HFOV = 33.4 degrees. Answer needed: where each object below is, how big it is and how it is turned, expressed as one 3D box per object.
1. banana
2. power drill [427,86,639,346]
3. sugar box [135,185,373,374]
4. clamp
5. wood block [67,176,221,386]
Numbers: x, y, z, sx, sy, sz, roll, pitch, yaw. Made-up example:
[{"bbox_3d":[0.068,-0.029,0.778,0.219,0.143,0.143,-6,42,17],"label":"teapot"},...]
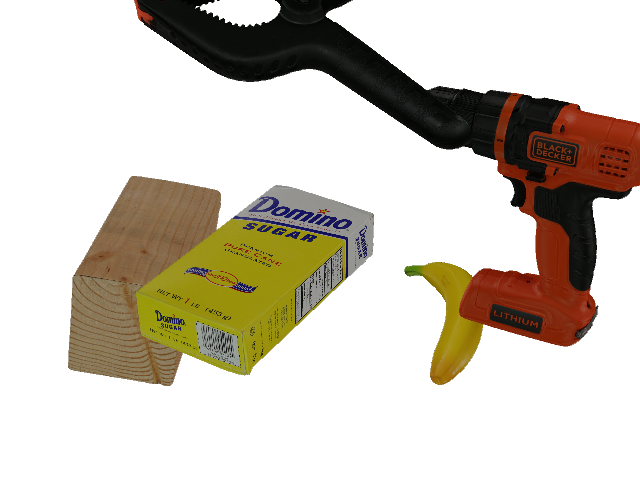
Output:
[{"bbox_3d":[0.132,0.073,1.070,0.070,0.037,0.198,-30,27,13],"label":"banana"},{"bbox_3d":[0.152,-0.021,0.817,0.185,0.188,0.057,17,34,25],"label":"power drill"},{"bbox_3d":[-0.043,0.022,0.780,0.093,0.048,0.176,18,40,26],"label":"sugar box"},{"bbox_3d":[-0.005,-0.126,0.628,0.210,0.164,0.036,-2,-24,-2],"label":"clamp"},{"bbox_3d":[-0.150,0.028,0.941,0.090,0.091,0.206,10,26,-1],"label":"wood block"}]
